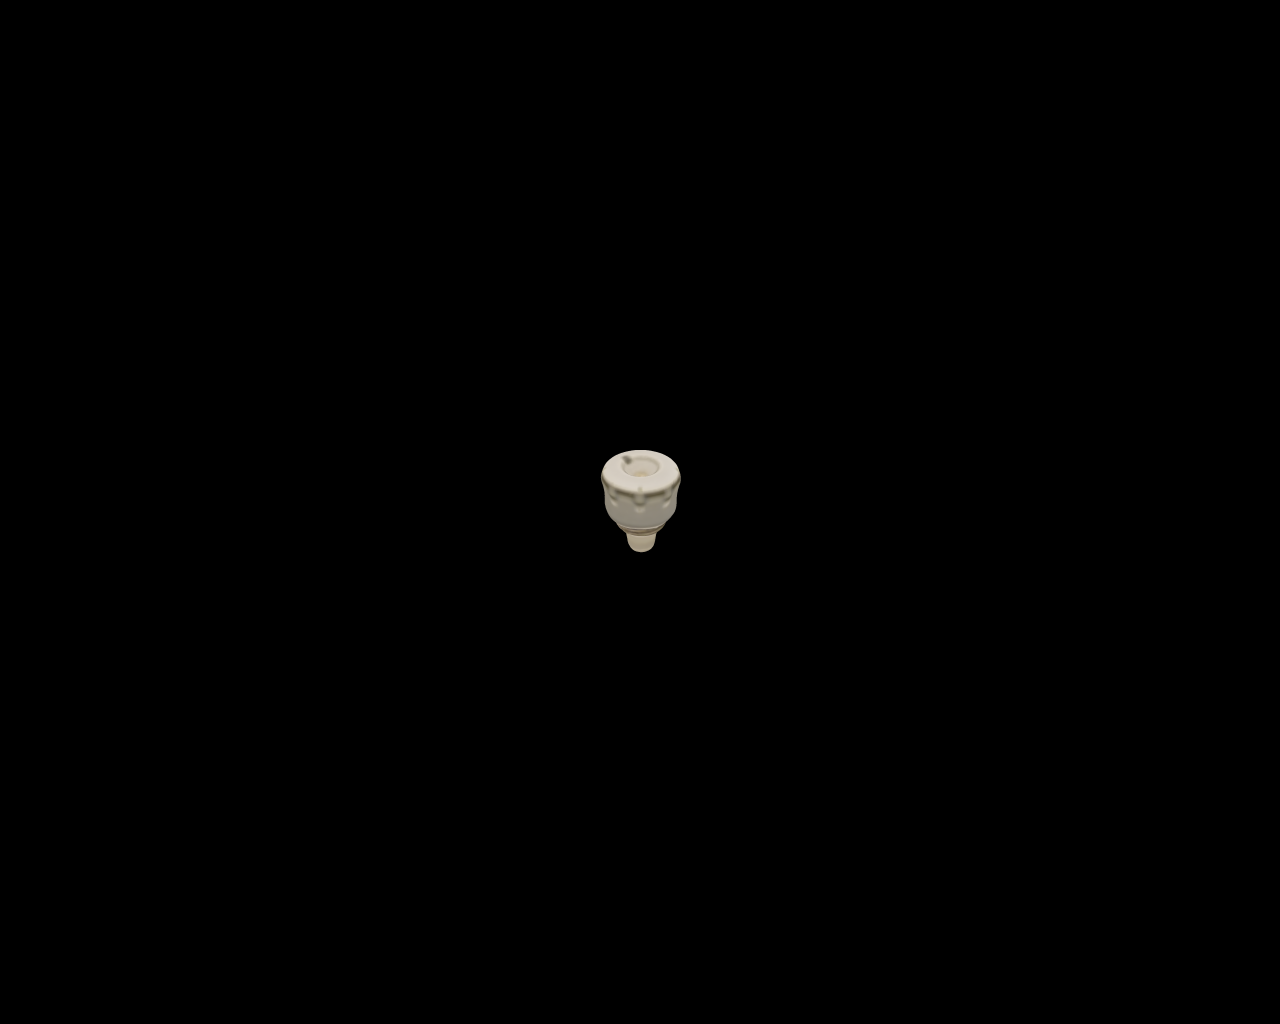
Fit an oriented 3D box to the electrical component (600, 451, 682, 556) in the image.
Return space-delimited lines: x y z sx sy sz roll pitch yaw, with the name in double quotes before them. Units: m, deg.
"electrical component" 0.001 -0.003 0.650 0.048 0.062 0.048 0 35 0
